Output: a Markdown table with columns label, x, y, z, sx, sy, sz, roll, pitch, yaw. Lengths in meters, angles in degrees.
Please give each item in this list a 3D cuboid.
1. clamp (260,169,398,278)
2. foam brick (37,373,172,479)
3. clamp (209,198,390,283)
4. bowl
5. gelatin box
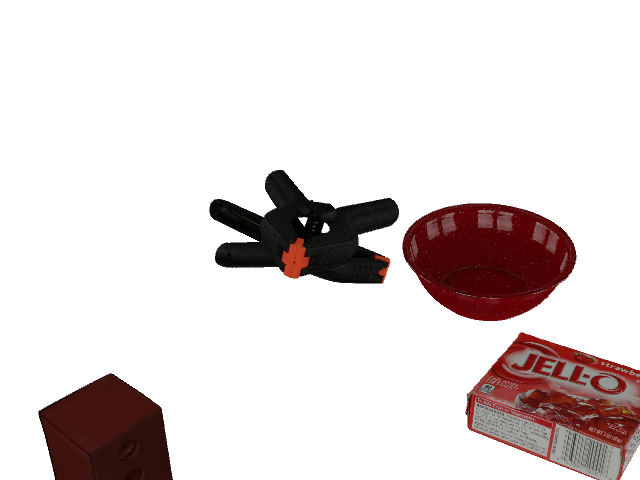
| label | x | y | z | sx | sy | sz | roll | pitch | yaw |
| --- | --- | --- | --- | --- | --- | --- | --- | --- | --- |
| clamp | -0.012 | -0.017 | 0.882 | 0.120 | 0.039 | 0.171 | 13 | 20 | 17 |
| foam brick | -0.123 | 0.128 | 0.624 | 0.052 | 0.078 | 0.051 | -30 | 39 | -36 |
| clamp | -0.025 | 0.013 | 1.164 | 0.210 | 0.036 | 0.164 | 16 | 18 | -6 |
| bowl | 0.158 | 0.028 | 1.013 | 0.162 | 0.055 | 0.162 | -1 | 33 | 0 |
| gelatin box | 0.136 | 0.090 | 0.594 | 0.089 | 0.030 | 0.073 | 18 | 32 | 28 |
